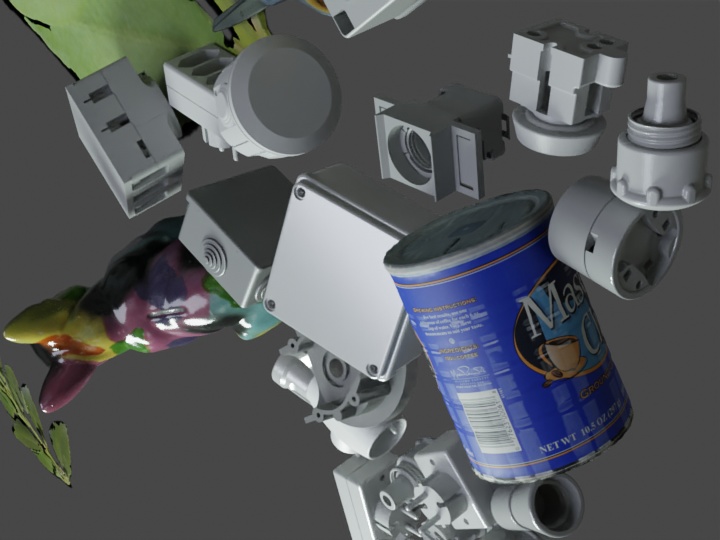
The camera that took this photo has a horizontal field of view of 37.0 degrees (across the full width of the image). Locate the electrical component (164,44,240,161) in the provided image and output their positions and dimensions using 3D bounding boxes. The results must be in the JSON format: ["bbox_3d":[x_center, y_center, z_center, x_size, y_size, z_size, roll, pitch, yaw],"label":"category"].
[{"bbox_3d":[-0.103,-0.119,0.821,0.083,0.047,0.075,35,142,35],"label":"electrical component"}]

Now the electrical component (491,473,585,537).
[{"bbox_3d":[0.120,0.164,0.750,0.044,0.044,0.065,59,154,0],"label":"electrical component"}]

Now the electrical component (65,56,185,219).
[{"bbox_3d":[-0.191,-0.108,0.900,0.089,0.062,0.150,58,167,1],"label":"electrical component"}]

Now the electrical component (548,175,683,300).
[{"bbox_3d":[0.132,-0.019,0.561,0.047,0.055,0.055,32,140,44],"label":"electrical component"}]

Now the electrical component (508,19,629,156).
[{"bbox_3d":[0.104,-0.092,0.548,0.066,0.048,0.055,32,133,38],"label":"electrical component"}]

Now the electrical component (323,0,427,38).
[{"bbox_3d":[0.010,-0.198,0.579,0.108,0.056,0.109,61,149,-4],"label":"electrical component"}]

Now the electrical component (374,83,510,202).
[{"bbox_3d":[0.048,-0.077,0.621,0.081,0.064,0.042,29,139,41],"label":"electrical component"}]

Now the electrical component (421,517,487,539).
[{"bbox_3d":[0.075,0.198,0.838,0.040,0.046,0.040,36,142,34],"label":"electrical component"}]

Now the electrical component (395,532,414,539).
[{"bbox_3d":[0.054,0.260,0.874,0.050,0.055,0.089,27,170,42],"label":"electrical component"}]

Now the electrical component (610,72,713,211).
[{"bbox_3d":[0.145,-0.062,0.514,0.048,0.048,0.062,25,129,44],"label":"electrical component"}]

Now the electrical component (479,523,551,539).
[{"bbox_3d":[0.115,0.228,0.801,0.080,0.051,0.080,35,142,34],"label":"electrical component"}]

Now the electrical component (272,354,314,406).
[{"bbox_3d":[-0.047,0.092,0.931,0.046,0.040,0.040,34,142,25],"label":"electrical component"}]

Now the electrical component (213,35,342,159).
[{"bbox_3d":[-0.057,-0.115,0.728,0.051,0.080,0.080,-7,111,62],"label":"electrical component"}]

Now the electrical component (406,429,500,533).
[{"bbox_3d":[0.066,0.163,0.791,0.065,0.077,0.047,60,149,-2],"label":"electrical component"}]

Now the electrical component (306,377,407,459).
[{"bbox_3d":[-0.004,0.125,0.892,0.077,0.044,0.079,41,145,28],"label":"electrical component"}]

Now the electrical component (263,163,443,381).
[{"bbox_3d":[0.000,0.000,0.725,0.109,0.056,0.108,31,122,23],"label":"electrical component"}]

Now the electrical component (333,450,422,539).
[{"bbox_3d":[0.026,0.203,0.913,0.076,0.047,0.083,19,131,47],"label":"electrical component"}]

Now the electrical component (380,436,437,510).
[{"bbox_3d":[0.044,0.163,0.838,0.048,0.062,0.048,36,142,34],"label":"electrical component"}]

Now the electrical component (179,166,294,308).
[{"bbox_3d":[-0.078,-0.025,0.817,0.099,0.100,0.048,45,134,22],"label":"electrical component"}]
